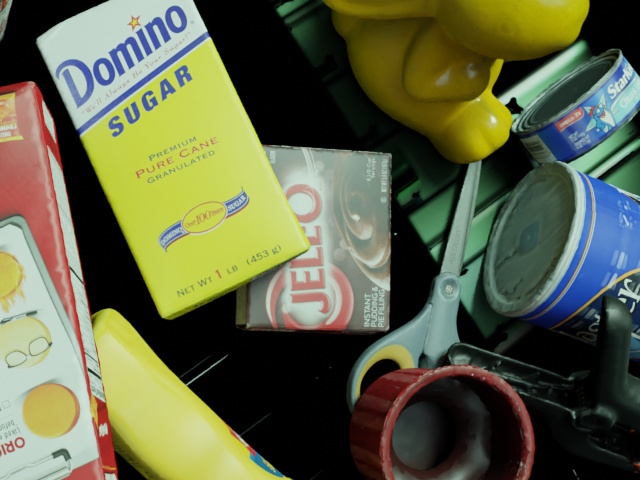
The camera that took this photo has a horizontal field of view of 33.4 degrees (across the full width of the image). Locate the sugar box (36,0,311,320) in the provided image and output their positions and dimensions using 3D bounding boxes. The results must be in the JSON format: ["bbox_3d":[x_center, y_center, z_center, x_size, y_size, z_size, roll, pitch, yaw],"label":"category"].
[{"bbox_3d":[-0.083,-0.053,0.607,0.093,0.048,0.176,-26,87,-3],"label":"sugar box"}]

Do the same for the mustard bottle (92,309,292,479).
[{"bbox_3d":[-0.069,0.122,0.589,0.191,0.096,0.058,46,71,-10],"label":"mustard bottle"}]

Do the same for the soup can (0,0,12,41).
[{"bbox_3d":[-0.198,-0.136,0.567,0.068,0.102,0.068,2,84,-19],"label":"soup can"}]

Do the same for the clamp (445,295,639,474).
[{"bbox_3d":[0.161,0.101,0.680,0.171,0.120,0.039,53,40,-36],"label":"clamp"}]

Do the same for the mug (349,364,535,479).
[{"bbox_3d":[0.073,0.127,0.629,0.093,0.082,0.117,-41,98,-14],"label":"mug"}]

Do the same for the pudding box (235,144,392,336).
[{"bbox_3d":[-0.004,0.001,0.654,0.090,0.039,0.113,3,83,-18],"label":"pudding box"}]

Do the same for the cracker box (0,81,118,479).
[{"bbox_3d":[-0.189,0.049,0.492,0.164,0.072,0.214,-12,78,-5],"label":"cracker box"}]

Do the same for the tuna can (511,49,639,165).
[{"bbox_3d":[0.170,-0.085,0.700,0.086,0.086,0.033,-44,101,-18],"label":"tuna can"}]

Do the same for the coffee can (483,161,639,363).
[{"bbox_3d":[0.192,0.021,0.687,0.140,0.103,0.103,20,78,-17],"label":"coffee can"}]

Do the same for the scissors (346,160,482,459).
[{"bbox_3d":[0.063,0.039,0.687,0.096,0.016,0.202,2,84,-19],"label":"scissors"}]
